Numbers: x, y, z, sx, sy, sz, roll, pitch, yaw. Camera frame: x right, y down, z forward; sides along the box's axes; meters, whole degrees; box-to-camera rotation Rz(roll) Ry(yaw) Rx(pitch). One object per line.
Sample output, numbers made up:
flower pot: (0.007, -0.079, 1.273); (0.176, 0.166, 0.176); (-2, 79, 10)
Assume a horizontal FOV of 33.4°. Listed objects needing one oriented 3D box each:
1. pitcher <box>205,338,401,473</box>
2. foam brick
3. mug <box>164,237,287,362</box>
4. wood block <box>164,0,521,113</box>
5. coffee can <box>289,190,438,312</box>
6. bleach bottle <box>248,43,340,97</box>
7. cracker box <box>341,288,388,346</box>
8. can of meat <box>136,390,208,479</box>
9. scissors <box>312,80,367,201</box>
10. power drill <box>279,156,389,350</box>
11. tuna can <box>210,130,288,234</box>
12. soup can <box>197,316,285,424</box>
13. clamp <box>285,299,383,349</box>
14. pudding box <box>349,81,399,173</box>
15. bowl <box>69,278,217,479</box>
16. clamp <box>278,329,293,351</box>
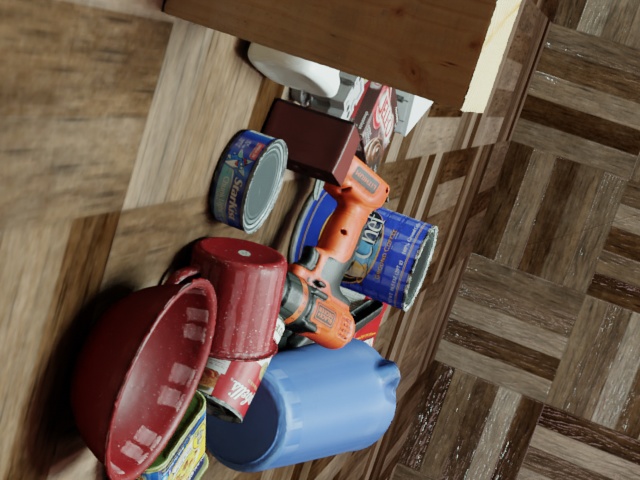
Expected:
pitcher: (-0.032, 0.180, 1.142); (0.242, 0.145, 0.149); (3, 109, -63)
foam brick: (-0.009, -0.087, 0.969); (0.053, 0.078, 0.051); (52, 58, -74)
mug: (-0.083, 0.047, 0.888); (0.117, 0.093, 0.081); (1, 108, -37)
wood block: (0.017, -0.157, 0.695); (0.090, 0.206, 0.090); (-16, 125, -72)
coffee can: (0.049, 0.009, 1.200); (0.102, 0.140, 0.103); (21, 90, -76)
bleach bottle: (0.015, -0.249, 0.864); (0.102, 0.068, 0.251); (22, 86, -77)
cracker box: (0.054, 0.080, 1.473); (0.164, 0.072, 0.214); (6, 105, -75)
can of meat: (-0.137, 0.185, 0.915); (0.102, 0.057, 0.084); (-55, 158, -47)
scissors: (0.016, -0.146, 1.038); (0.096, 0.016, 0.201); (57, 50, -47)
power drill: (-0.007, 0.001, 1.075); (0.184, 0.057, 0.187); (36, 69, -49)
tuna can: (-0.061, -0.051, 0.915); (0.086, 0.034, 0.086); (21, 90, -76)
soup can: (-0.082, 0.110, 0.995); (0.068, 0.068, 0.102); (80, 32, -64)
clamp: (-0.002, 0.128, 1.315); (0.164, 0.036, 0.210); (33, 81, -50)
pudding box: (0.052, -0.128, 1.163); (0.113, 0.039, 0.090); (77, 35, -66)
bowl: (-0.136, 0.095, 0.786); (0.162, 0.055, 0.162); (21, 90, -76)
clamp: (-0.036, 0.079, 1.169); (0.120, 0.039, 0.171); (-57, 166, -11)
